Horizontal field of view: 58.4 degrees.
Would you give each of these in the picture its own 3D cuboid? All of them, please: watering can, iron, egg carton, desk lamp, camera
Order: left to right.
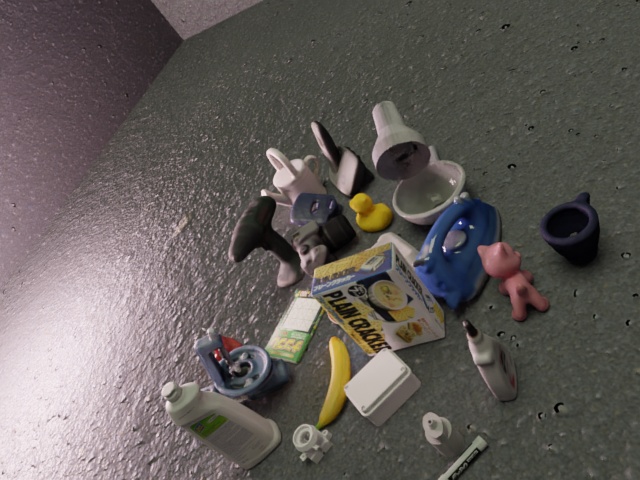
[{"bbox_3d":[-0.077,-0.160,1.498,0.100,0.195,0.173,2,54,43],"label":"watering can"},{"bbox_3d":[0.012,0.005,1.323,0.136,0.101,0.143,-34,36,9],"label":"camera"},{"bbox_3d":[0.151,0.050,1.177,0.107,0.070,0.150,-43,36,-3],"label":"egg carton"},{"bbox_3d":[0.189,-0.197,1.279,0.117,0.214,0.203,-27,38,18],"label":"desk lamp"},{"bbox_3d":[0.255,-0.004,1.077,0.118,0.142,0.258,7,57,46],"label":"iron"}]

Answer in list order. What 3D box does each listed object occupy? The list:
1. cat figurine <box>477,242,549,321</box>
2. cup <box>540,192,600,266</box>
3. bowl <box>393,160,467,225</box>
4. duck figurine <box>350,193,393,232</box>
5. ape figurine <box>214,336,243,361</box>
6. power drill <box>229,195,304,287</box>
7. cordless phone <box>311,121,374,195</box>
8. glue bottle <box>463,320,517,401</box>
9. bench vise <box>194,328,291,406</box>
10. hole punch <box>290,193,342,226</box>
[{"bbox_3d":[0.321,0.056,0.973,0.067,0.118,0.127,-31,37,12],"label":"cat figurine"},{"bbox_3d":[0.434,-0.013,0.964,0.091,0.095,0.118,11,60,47],"label":"cup"},{"bbox_3d":[0.245,-0.089,1.233,0.167,0.075,0.167,-24,39,21],"label":"bowl"},{"bbox_3d":[0.112,-0.071,1.325,0.104,0.086,0.077,15,63,49],"label":"duck figurine"},{"bbox_3d":[-0.209,0.246,1.275,0.077,0.092,0.076,-23,39,22],"label":"ape figurine"},{"bbox_3d":[-0.121,0.013,1.342,0.075,0.209,0.229,-20,40,26],"label":"power drill"},{"bbox_3d":[0.042,-0.212,1.453,0.094,0.186,0.147,-42,36,-2],"label":"cordless phone"},{"bbox_3d":[0.252,0.172,0.865,0.037,0.174,0.078,-20,41,26],"label":"glue bottle"},{"bbox_3d":[-0.188,0.273,1.118,0.207,0.220,0.121,-46,36,-7],"label":"bench vise"},{"bbox_3d":[-0.008,-0.069,1.429,0.100,0.091,0.108,-15,43,31],"label":"hole punch"}]
